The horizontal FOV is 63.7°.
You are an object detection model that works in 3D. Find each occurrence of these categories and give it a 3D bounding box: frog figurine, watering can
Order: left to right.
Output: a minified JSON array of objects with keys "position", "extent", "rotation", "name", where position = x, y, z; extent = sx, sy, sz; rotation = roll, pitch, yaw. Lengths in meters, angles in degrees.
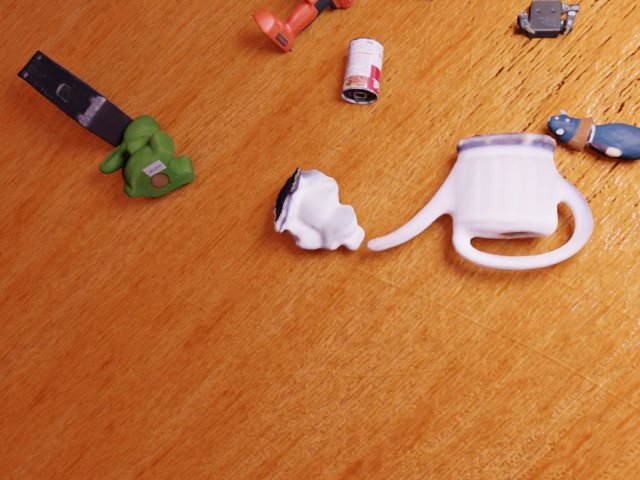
[{"position":[0.003,-0.046,0.910],"extent":[0.159,0.122,0.139],"rotation":[21,74,-19],"name":"frog figurine"},{"position":[0.253,-0.067,0.837],"extent":[0.347,0.103,0.227],"rotation":[3,78,13],"name":"watering can"}]
